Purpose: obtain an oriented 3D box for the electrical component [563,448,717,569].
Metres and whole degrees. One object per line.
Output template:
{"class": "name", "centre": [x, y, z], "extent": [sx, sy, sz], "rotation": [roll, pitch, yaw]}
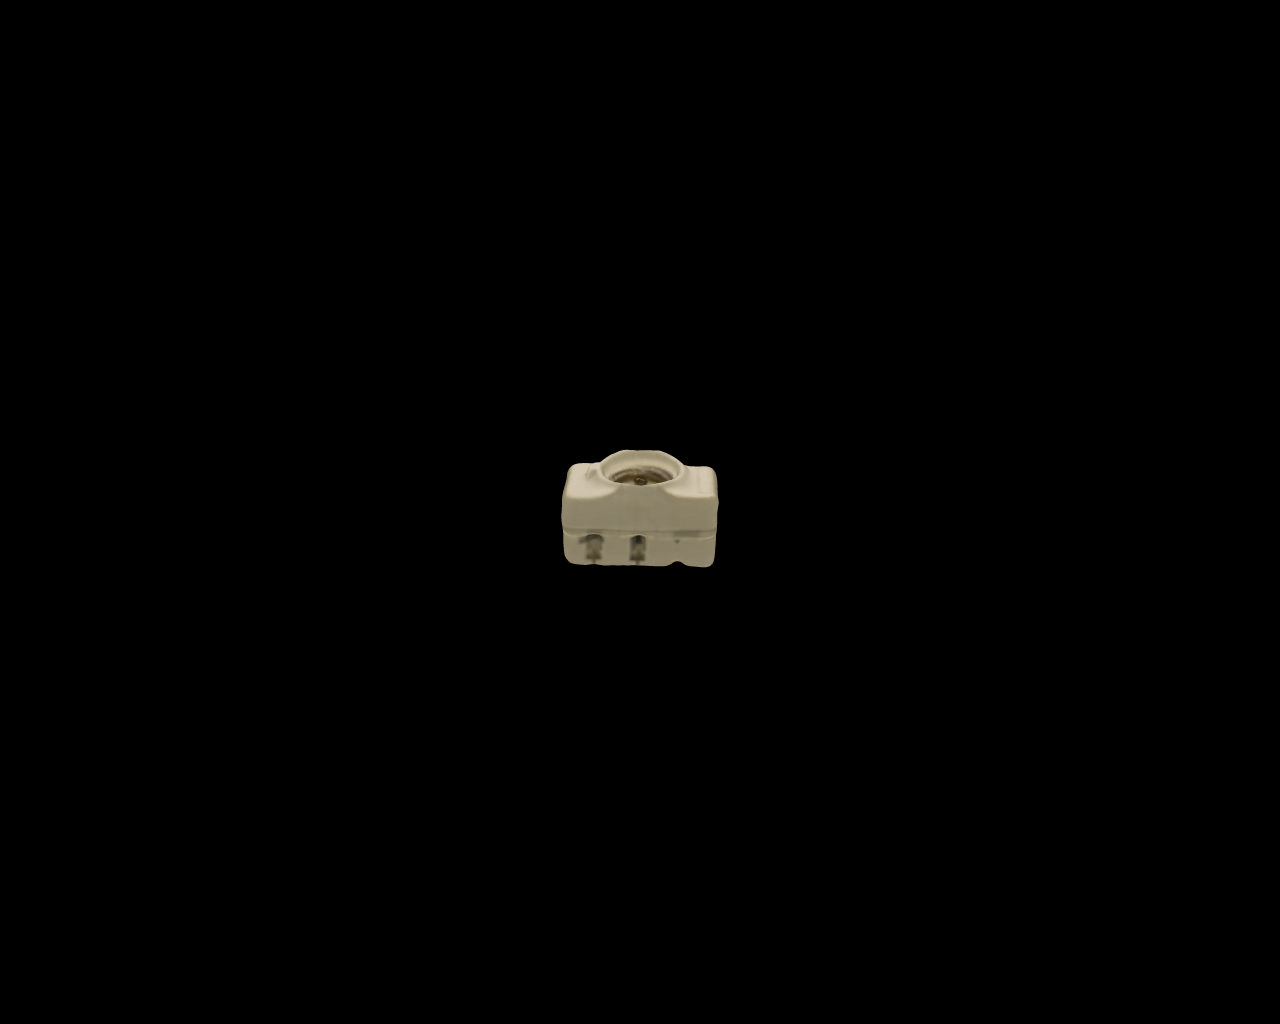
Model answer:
{"class": "electrical component", "centre": [0.001, -0.003, 0.650], "extent": [0.089, 0.055, 0.050], "rotation": [1, 28, 2]}
